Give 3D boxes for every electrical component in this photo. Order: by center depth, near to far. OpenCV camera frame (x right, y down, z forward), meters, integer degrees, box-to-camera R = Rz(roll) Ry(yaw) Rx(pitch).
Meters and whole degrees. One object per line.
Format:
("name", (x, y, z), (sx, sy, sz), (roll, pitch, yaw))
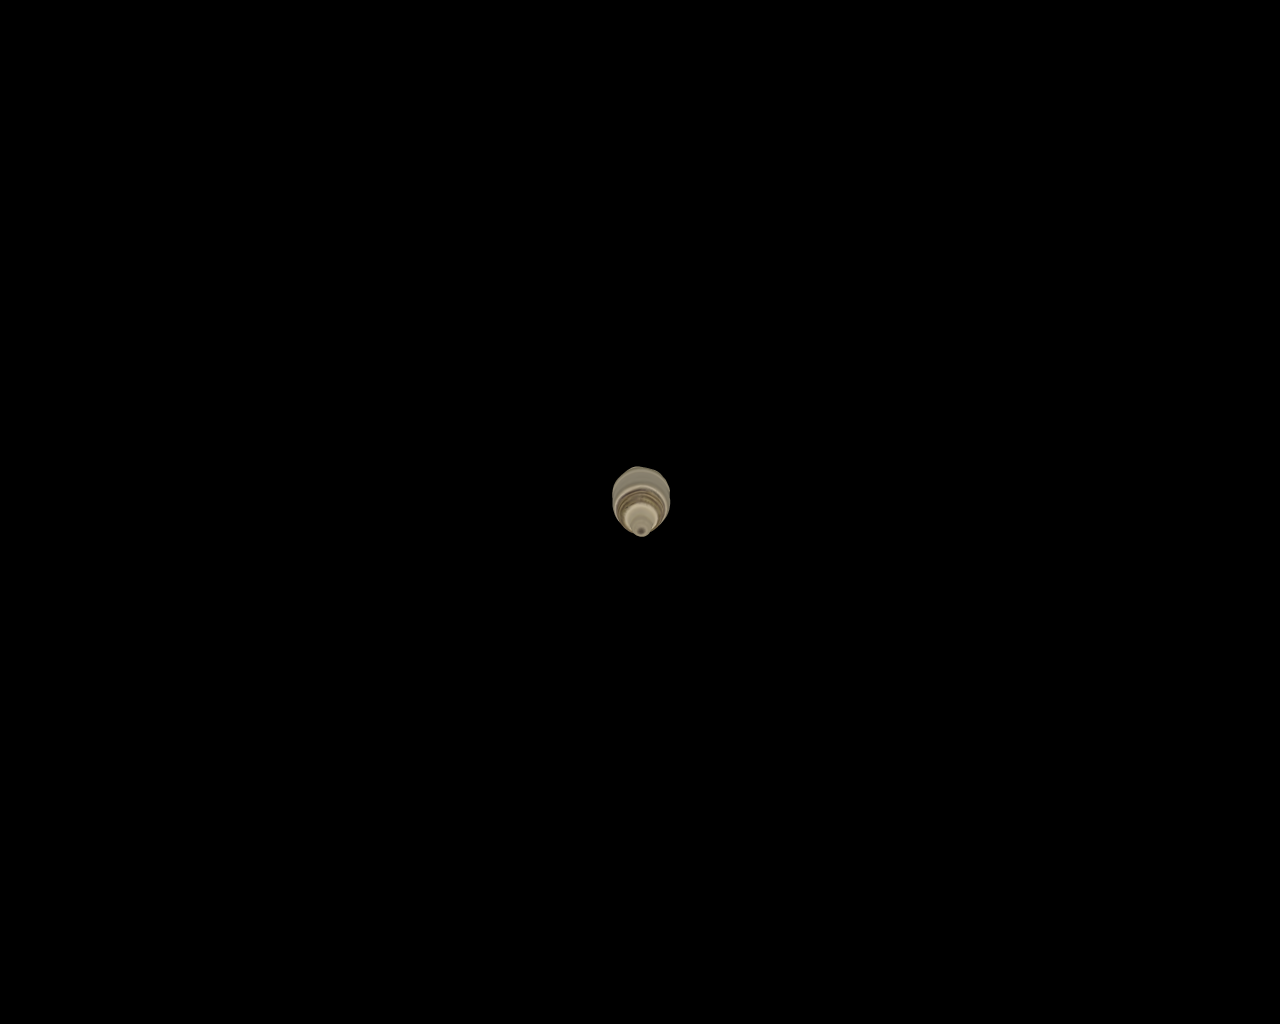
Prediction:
("electrical component", (0.001, -0.003, 0.650), (0.035, 0.035, 0.061), (0, 27, 0))
